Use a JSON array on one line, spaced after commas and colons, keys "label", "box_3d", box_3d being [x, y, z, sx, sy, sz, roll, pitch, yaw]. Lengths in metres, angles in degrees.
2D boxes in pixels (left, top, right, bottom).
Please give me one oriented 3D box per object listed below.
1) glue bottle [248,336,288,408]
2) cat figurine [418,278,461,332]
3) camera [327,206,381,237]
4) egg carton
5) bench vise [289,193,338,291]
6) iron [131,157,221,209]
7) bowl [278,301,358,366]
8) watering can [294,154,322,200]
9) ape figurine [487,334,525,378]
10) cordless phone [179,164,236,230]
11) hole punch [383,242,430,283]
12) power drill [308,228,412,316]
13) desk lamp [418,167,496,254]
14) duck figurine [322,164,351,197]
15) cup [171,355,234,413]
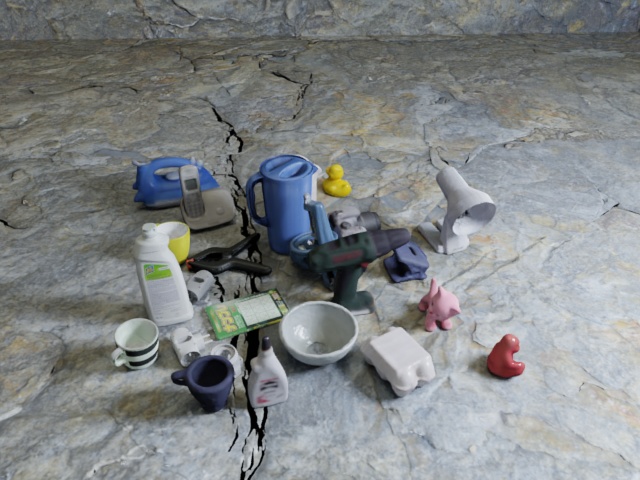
[{"label": "glue bottle", "box_3d": [-0.100, 0.244, 1.074, 0.078, 0.173, 0.037, -12, 38, -16]}, {"label": "cat figurine", "box_3d": [0.267, 0.139, 1.275, 0.067, 0.118, 0.127, -4, 36, -6]}, {"label": "camera", "box_3d": [0.098, -0.034, 1.524, 0.137, 0.101, 0.142, -13, 38, -18]}, {"label": "egg carton", "box_3d": [0.159, 0.245, 1.167, 0.107, 0.069, 0.149, -21, 41, -27]}, {"label": "bench vise", "box_3d": [0.018, -0.001, 1.375, 0.207, 0.220, 0.122, 15, 38, 19]}, {"label": "iron", "box_3d": [-0.424, -0.188, 1.688, 0.259, 0.141, 0.118, -11, 38, -16]}, {"label": "bowl", "box_3d": [-0.003, 0.209, 1.209, 0.167, 0.075, 0.167, 1, 36, 0]}, {"label": "watering can", "box_3d": [-0.057, -0.155, 1.608, 0.100, 0.194, 0.173, 6, 36, 8]}, {"label": "ape figurine", "box_3d": [0.384, 0.232, 1.173, 0.076, 0.092, 0.077, -1, 36, -2]}, {"label": "cordless phone", "box_3d": [-0.313, -0.126, 1.569, 0.148, 0.185, 0.094, -17, 40, -23]}, {"label": "hole punch", "box_3d": [0.217, 0.041, 1.433, 0.101, 0.091, 0.108, -8, 37, -12]}, {"label": "power drill", "box_3d": [0.086, 0.070, 1.289, 0.230, 0.208, 0.075, -6, 37, -10]}, {"label": "desk lamp", "box_3d": [0.347, -0.068, 1.481, 0.118, 0.214, 0.202, -12, 38, -17]}, {"label": "duck figurine", "box_3d": [0.052, -0.187, 1.746, 0.078, 0.086, 0.104, -25, 43, -31]}, {"label": "cup", "box_3d": [-0.219, 0.282, 1.086, 0.118, 0.095, 0.091, -1, 36, -3]}]
